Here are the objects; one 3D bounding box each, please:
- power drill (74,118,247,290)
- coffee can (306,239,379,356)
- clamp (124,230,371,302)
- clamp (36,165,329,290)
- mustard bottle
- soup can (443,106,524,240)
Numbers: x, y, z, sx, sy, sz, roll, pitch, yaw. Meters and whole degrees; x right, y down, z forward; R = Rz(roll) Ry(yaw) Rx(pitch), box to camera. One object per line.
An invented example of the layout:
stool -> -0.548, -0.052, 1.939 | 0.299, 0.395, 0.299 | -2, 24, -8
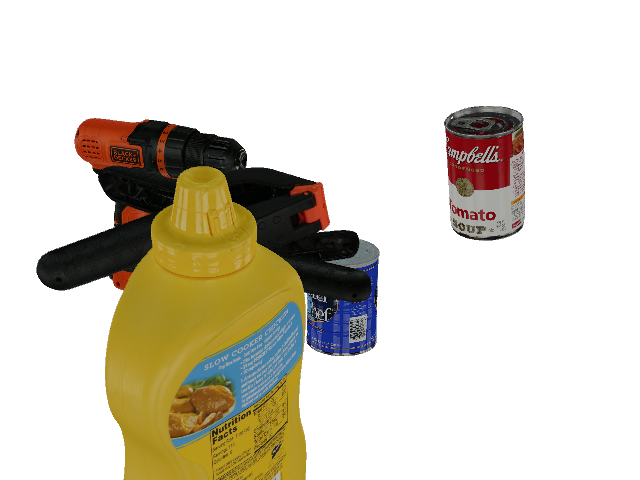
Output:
power drill -> -0.155, -0.031, 1.086 | 0.185, 0.188, 0.057 | 10, 30, 21
coffee can -> 0.031, 0.079, 1.515 | 0.103, 0.140, 0.103 | 0, 21, 0
clamp -> -0.059, 0.017, 0.859 | 0.210, 0.036, 0.164 | 1, 11, -8
clamp -> -0.084, -0.009, 0.639 | 0.172, 0.039, 0.120 | -1, 40, 23
mustard bottle -> -0.046, 0.057, 0.450 | 0.058, 0.192, 0.096 | 26, 40, 33
soup can -> 0.146, -0.060, 0.944 | 0.068, 0.102, 0.068 | -5, 28, 3
